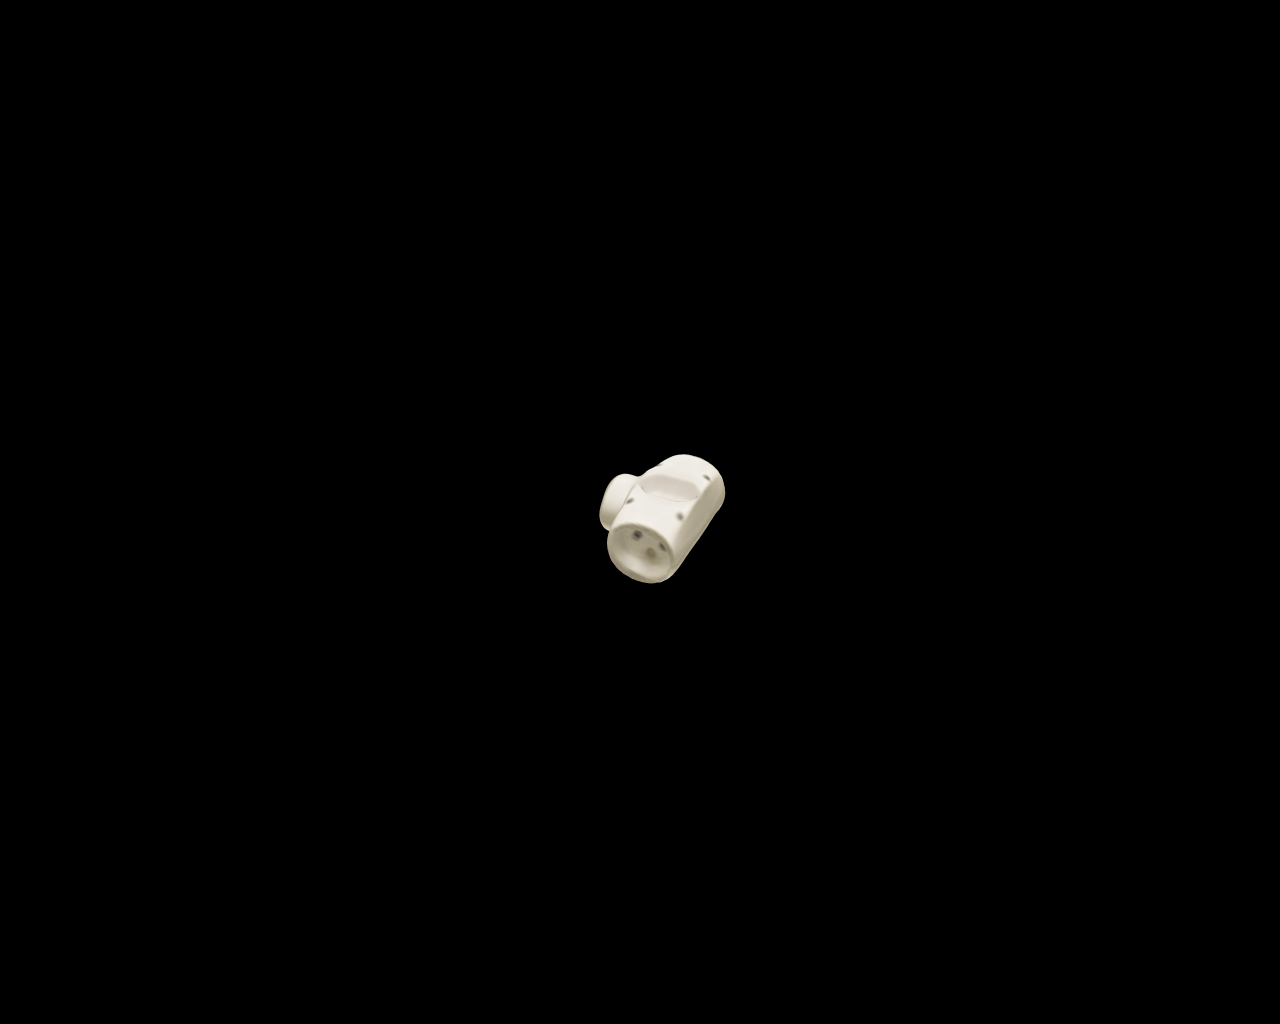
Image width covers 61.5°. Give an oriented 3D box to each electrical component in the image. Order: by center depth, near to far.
[{"bbox_3d":[0.001,-0.003,0.650,0.079,0.043,0.077,17,42,21],"label":"electrical component"}]
